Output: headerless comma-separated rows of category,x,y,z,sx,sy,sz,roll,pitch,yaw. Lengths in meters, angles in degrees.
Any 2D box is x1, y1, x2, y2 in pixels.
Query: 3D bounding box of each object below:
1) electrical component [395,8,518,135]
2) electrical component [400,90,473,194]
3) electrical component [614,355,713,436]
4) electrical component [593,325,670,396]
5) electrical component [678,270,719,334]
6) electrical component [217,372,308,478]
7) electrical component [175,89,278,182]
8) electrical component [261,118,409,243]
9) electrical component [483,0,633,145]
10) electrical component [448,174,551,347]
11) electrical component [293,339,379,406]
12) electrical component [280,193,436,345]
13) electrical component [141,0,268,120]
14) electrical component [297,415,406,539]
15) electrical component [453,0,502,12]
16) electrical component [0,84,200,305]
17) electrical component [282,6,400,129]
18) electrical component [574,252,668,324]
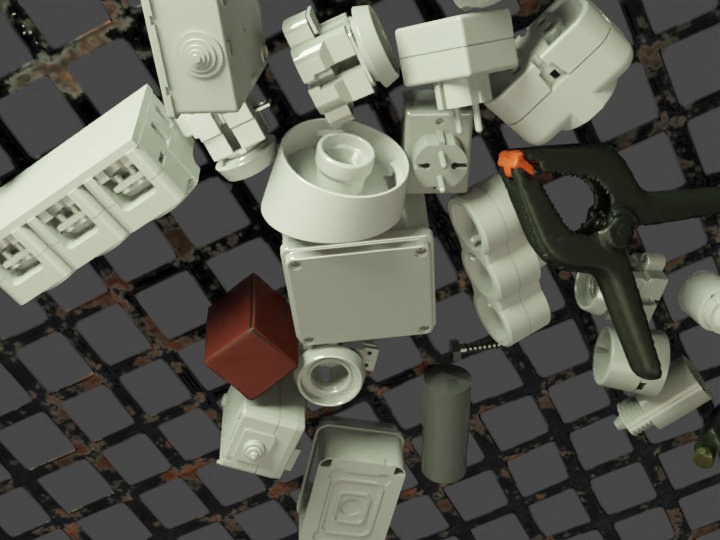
electrical component,0.067,-0.128,0.713,0.047,0.066,0.076,-18,103,-35
electrical component,0.055,-0.082,0.757,0.047,0.076,0.065,-1,123,-3
electrical component,0.253,0.112,0.916,0.081,0.043,0.043,-36,118,19
electrical component,0.222,0.073,0.883,0.047,0.055,0.055,9,122,-5
electrical component,0.285,0.031,0.848,0.040,0.078,0.040,-8,118,-15
electrical component,-0.076,0.122,0.871,0.061,0.096,0.061,17,120,-15
electrical component,-0.088,-0.096,0.758,0.066,0.048,0.055,-23,114,12
electrical component,-0.016,-0.060,0.750,0.099,0.099,0.064,8,131,-8
electrical component,0.136,-0.136,0.740,0.059,0.053,0.095,36,114,-24
electrical component,0.121,-0.013,0.823,0.074,0.052,0.138,-28,124,-14
electrical component,-0.025,0.072,0.865,0.078,0.057,0.058,9,122,-9
electrical component,0.000,0.000,0.807,0.109,0.056,0.108,-6,139,0
electrical component,-0.096,-0.154,0.688,0.048,0.099,0.099,0,124,11
electrical component,-0.009,0.188,0.943,0.078,0.057,0.113,9,122,-9
electrical component,0.074,-0.205,0.676,0.051,0.080,0.080,-22,122,17
electrical component,-0.191,-0.050,0.756,0.150,0.089,0.061,-31,120,16
electrical component,-0.009,-0.143,0.725,0.057,0.058,0.078,-22,116,12
electrical component,0.203,0.013,0.848,0.055,0.048,0.066,5,123,-16
